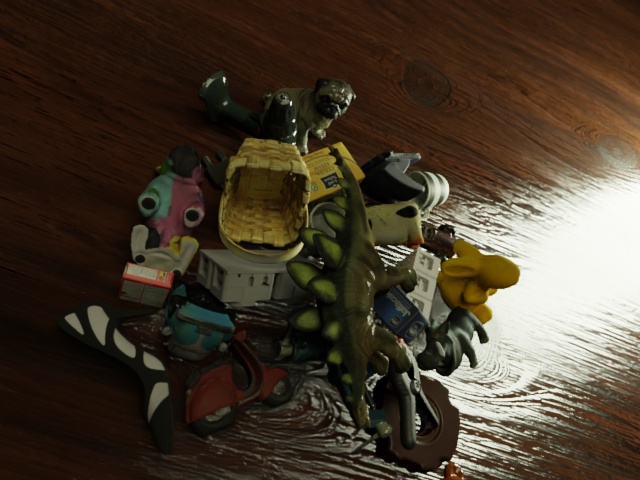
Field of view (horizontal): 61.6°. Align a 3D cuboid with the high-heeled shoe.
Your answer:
[{"bbox_3d":[-0.301,0.202,0.793,0.145,0.086,0.249,-10,68,-19],"label":"high-heeled shoe"}]

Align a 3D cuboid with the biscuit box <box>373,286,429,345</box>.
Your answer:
[{"bbox_3d":[0.111,0.097,0.976,0.063,0.059,0.203,-44,47,1],"label":"biscuit box"}]

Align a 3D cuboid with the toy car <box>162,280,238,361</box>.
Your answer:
[{"bbox_3d":[-0.203,0.134,0.848,0.109,0.162,0.103,23,93,-25],"label":"toy car"}]

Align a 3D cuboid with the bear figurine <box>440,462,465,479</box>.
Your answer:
[{"bbox_3d":[0.196,0.448,0.858,0.196,0.132,0.120,-18,77,-25],"label":"bear figurine"}]

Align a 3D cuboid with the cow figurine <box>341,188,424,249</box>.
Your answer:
[{"bbox_3d":[0.103,-0.040,1.071,0.195,0.085,0.127,-3,78,4],"label":"cow figurine"}]

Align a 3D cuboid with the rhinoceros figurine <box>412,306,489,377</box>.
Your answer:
[{"bbox_3d":[0.249,0.193,1.020,0.190,0.073,0.112,-33,100,-45],"label":"rhinoceros figurine"}]

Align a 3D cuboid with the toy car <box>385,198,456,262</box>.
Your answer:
[{"bbox_3d":[0.207,-0.019,1.146,0.202,0.053,0.089,26,72,-12],"label":"toy car"}]

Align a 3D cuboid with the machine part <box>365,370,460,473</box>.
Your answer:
[{"bbox_3d":[0.168,0.319,0.954,0.179,0.056,0.179,10,62,-20],"label":"machine part"}]

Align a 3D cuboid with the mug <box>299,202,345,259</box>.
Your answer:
[{"bbox_3d":[-0.002,-0.003,1.016,0.081,0.107,0.109,33,60,-4],"label":"mug"}]

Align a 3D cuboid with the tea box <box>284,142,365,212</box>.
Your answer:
[{"bbox_3d":[-0.003,-0.125,1.104,0.169,0.068,0.098,-28,78,-34],"label":"tea box"}]

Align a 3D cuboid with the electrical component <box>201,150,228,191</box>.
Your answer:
[{"bbox_3d":[-0.189,-0.130,1.049,0.063,0.021,0.094,-28,77,-34],"label":"electrical component"}]

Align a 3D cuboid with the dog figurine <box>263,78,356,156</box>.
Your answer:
[{"bbox_3d":[-0.030,-0.290,1.105,0.172,0.190,0.121,31,56,-5],"label":"dog figurine"}]

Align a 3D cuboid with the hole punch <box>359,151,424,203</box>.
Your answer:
[{"bbox_3d":[0.149,-0.128,1.142,0.116,0.142,0.092,-2,79,-28],"label":"hole punch"}]

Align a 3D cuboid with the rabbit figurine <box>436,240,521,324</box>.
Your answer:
[{"bbox_3d":[0.323,0.072,1.086,0.162,0.173,0.122,43,59,-4],"label":"rabbit figurine"}]

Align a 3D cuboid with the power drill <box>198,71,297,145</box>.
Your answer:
[{"bbox_3d":[-0.129,-0.240,1.026,0.207,0.231,0.086,29,68,13],"label":"power drill"}]

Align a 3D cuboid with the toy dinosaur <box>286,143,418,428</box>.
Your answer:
[{"bbox_3d":[0.052,0.054,0.853,0.198,0.105,0.471,22,53,-28],"label":"toy dinosaur"}]

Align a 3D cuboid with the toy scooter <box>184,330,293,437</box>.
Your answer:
[{"bbox_3d":[-0.140,0.220,0.855,0.184,0.075,0.135,-15,72,-34],"label":"toy scooter"}]

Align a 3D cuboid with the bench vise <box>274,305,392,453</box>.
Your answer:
[{"bbox_3d":[0.042,0.218,0.898,0.223,0.129,0.241,14,38,-41],"label":"bench vise"}]

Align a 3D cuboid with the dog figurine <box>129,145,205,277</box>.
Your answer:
[{"bbox_3d":[-0.258,-0.059,0.939,0.108,0.191,0.219,13,25,-15],"label":"dog figurine"}]
